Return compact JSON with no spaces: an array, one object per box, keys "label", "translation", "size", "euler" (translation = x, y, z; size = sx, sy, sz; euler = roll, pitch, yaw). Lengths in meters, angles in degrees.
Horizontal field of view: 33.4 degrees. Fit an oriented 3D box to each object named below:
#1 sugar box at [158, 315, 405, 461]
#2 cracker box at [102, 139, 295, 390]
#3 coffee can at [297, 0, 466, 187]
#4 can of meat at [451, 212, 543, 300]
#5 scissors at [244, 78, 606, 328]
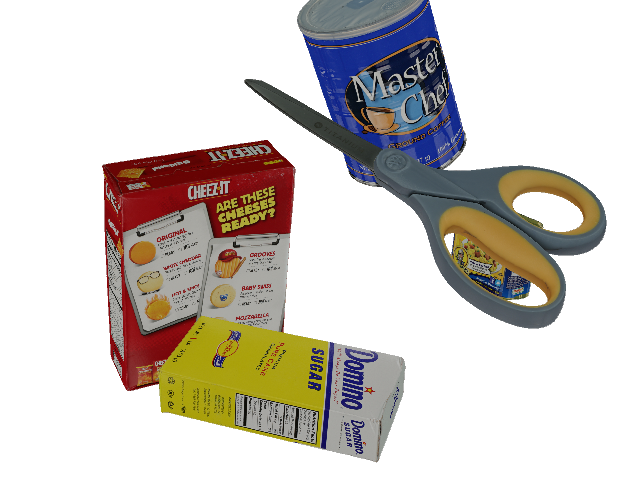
[{"label":"sugar box","translation":[-0.028,0.112,0.833],"size":[0.176,0.048,0.093],"euler":[8,28,13]},{"label":"cracker box","translation":[-0.115,0.023,0.999],"size":[0.164,0.214,0.072],"euler":[-11,34,-24]},{"label":"coffee can","translation":[0.051,-0.129,0.851],"size":[0.103,0.140,0.103],"euler":[-14,33,9]},{"label":"can of meat","translation":[0.193,0.011,1.189],"size":[0.057,0.084,0.102],"euler":[-11,26,-37]},{"label":"scissors","translation":[0.056,-0.038,0.525],"size":[0.096,0.202,0.016],"euler":[-28,-32,-23]}]
